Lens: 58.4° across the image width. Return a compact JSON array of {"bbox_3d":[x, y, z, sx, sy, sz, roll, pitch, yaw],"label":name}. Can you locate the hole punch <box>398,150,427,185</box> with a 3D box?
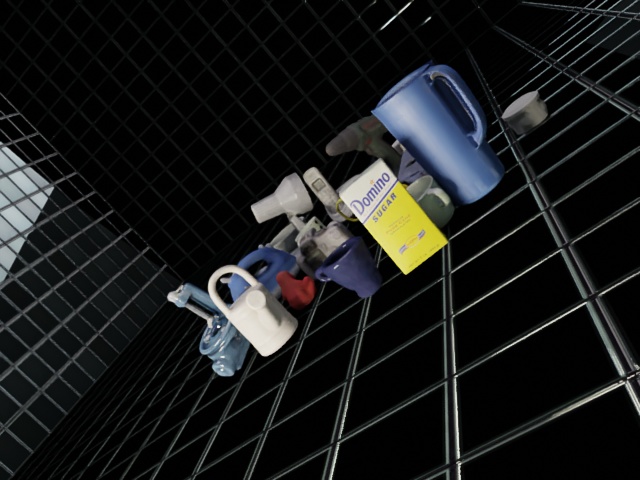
[{"bbox_3d":[0.230,-0.171,1.328,0.101,0.091,0.108,-49,13,-33],"label":"hole punch"}]

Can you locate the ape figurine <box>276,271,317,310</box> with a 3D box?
[{"bbox_3d":[-0.057,0.104,1.252,0.077,0.092,0.076,-35,12,31],"label":"ape figurine"}]

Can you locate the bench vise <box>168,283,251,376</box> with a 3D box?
[{"bbox_3d":[-0.223,0.163,1.260,0.121,0.220,0.207,-36,12,28],"label":"bench vise"}]

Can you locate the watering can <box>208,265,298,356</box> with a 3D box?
[{"bbox_3d":[-0.139,0.131,1.157,0.172,0.194,0.101,-30,16,46],"label":"watering can"}]

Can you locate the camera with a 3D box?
[{"bbox_3d":[0.013,0.005,1.375,0.143,0.101,0.137,-38,11,19],"label":"camera"}]

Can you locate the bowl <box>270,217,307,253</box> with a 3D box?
[{"bbox_3d":[-0.091,0.006,1.822,0.167,0.075,0.167,-40,11,10],"label":"bowl"}]

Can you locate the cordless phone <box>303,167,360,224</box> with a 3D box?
[{"bbox_3d":[0.053,-0.150,1.626,0.147,0.185,0.094,-40,11,11],"label":"cordless phone"}]

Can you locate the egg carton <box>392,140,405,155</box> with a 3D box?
[{"bbox_3d":[0.266,-0.274,1.676,0.150,0.069,0.107,-29,17,51],"label":"egg carton"}]

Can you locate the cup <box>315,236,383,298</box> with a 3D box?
[{"bbox_3d":[0.055,0.062,1.009,0.117,0.095,0.092,-35,13,32],"label":"cup"}]

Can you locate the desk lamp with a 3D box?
[{"bbox_3d":[-0.086,-0.063,1.696,0.203,0.213,0.118,-43,11,-5],"label":"desk lamp"}]

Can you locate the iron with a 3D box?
[{"bbox_3d":[-0.153,0.086,1.535,0.118,0.141,0.259,-31,15,45],"label":"iron"}]

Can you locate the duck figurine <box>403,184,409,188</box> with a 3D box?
[{"bbox_3d":[0.179,-0.071,1.122,0.077,0.086,0.104,-43,11,-5],"label":"duck figurine"}]

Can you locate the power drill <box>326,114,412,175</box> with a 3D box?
[{"bbox_3d":[0.151,-0.246,1.589,0.230,0.208,0.075,-46,12,-23],"label":"power drill"}]
